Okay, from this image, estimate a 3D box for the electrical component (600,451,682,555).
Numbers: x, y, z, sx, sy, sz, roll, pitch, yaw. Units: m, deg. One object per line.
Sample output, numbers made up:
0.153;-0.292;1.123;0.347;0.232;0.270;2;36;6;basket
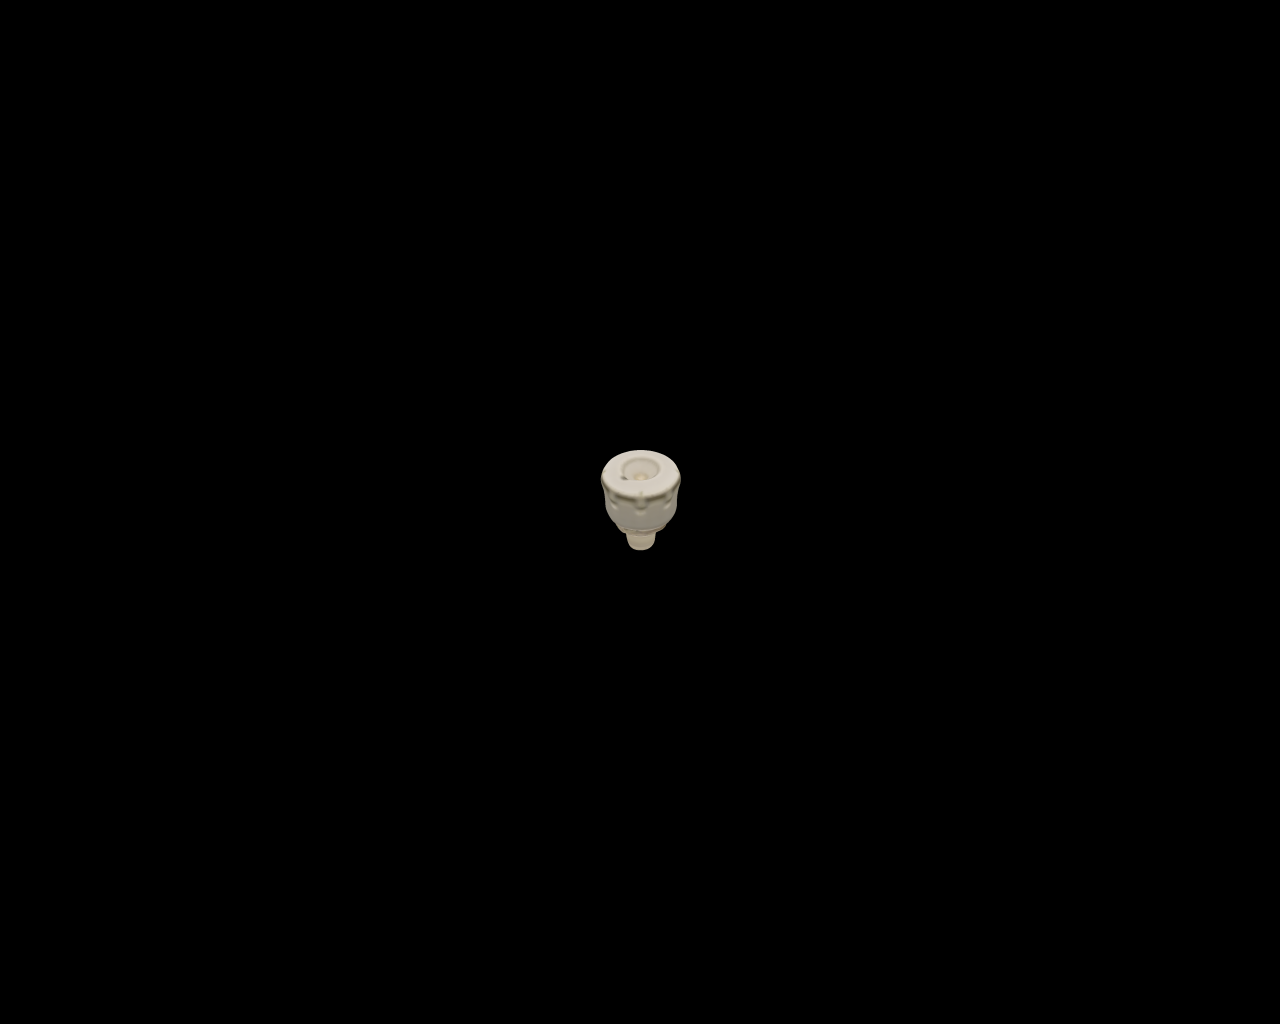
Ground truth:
0.001;-0.003;0.650;0.048;0.062;0.048;0;39;0;electrical component
